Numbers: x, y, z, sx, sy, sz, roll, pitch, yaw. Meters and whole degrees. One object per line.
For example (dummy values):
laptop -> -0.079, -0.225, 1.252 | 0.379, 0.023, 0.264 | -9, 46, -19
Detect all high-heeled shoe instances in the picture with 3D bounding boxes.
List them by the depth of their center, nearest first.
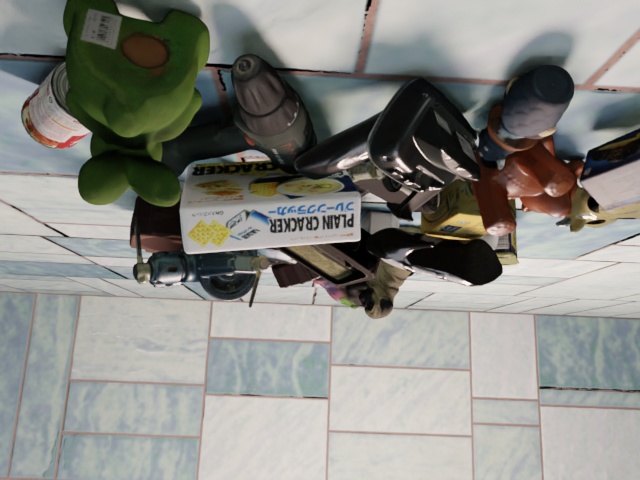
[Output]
high-heeled shoe -> 0.200, 0.033, 0.943 | 0.248, 0.086, 0.145 | 20, 164, -37

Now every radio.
radio -> -0.002, -0.003, 0.967 | 0.229, 0.073, 0.131 | 33, 153, -27

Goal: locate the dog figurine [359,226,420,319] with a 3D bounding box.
dog figurine -> 0.168, 0.074, 1.172 | 0.121, 0.190, 0.172 | 9, 164, -29

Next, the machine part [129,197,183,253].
machine part -> -0.262, -0.025, 1.047 | 0.201, 0.087, 0.201 | 8, 165, -19

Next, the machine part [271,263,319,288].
machine part -> -0.021, 0.036, 1.153 | 0.179, 0.056, 0.179 | -26, -166, 7

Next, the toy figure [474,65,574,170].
toy figure -> 0.213, -0.126, 0.572 | 0.058, 0.064, 0.154 | -3, 167, -4

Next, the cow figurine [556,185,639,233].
cow figurine -> 0.416, -0.063, 0.763 | 0.127, 0.085, 0.194 | 2, 164, 7

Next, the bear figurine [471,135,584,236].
bear figurine -> 0.282, -0.064, 0.697 | 0.195, 0.132, 0.120 | 21, 130, -39

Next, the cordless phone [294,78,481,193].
cordless phone -> 0.075, -0.093, 0.616 | 0.184, 0.089, 0.146 | -19, 157, 32

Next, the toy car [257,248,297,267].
toy car -> -0.106, -0.003, 1.074 | 0.109, 0.103, 0.162 | 13, 167, -27

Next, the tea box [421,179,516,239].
tea box -> 0.242, -0.048, 0.898 | 0.098, 0.068, 0.169 | 4, 168, -8

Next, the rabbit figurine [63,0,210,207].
rabbit figurine -> -0.164, -0.103, 0.489 | 0.121, 0.159, 0.170 | -1, 154, -23

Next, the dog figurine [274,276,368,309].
dog figurine -> 0.004, 0.087, 1.312 | 0.219, 0.191, 0.108 | -10, 178, -19

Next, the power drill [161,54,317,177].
power drill -> -0.112, -0.130, 0.604 | 0.207, 0.086, 0.232 | -10, 167, 17

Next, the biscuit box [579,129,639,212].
biscuit box -> 0.393, -0.099, 0.583 | 0.059, 0.063, 0.203 | 42, 147, -15

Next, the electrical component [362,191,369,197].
electrical component -> 0.045, -0.086, 0.867 | 0.063, 0.021, 0.094 | 9, 166, -25

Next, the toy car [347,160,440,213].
toy car -> 0.114, -0.081, 0.809 | 0.074, 0.056, 0.201 | -1, 167, 39

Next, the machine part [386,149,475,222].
machine part -> 0.154, -0.079, 0.726 | 0.139, 0.039, 0.084 | -43, 155, 17

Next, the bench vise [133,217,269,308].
bench vise -> -0.179, 0.040, 0.887 | 0.223, 0.128, 0.241 | 13, 169, -39
